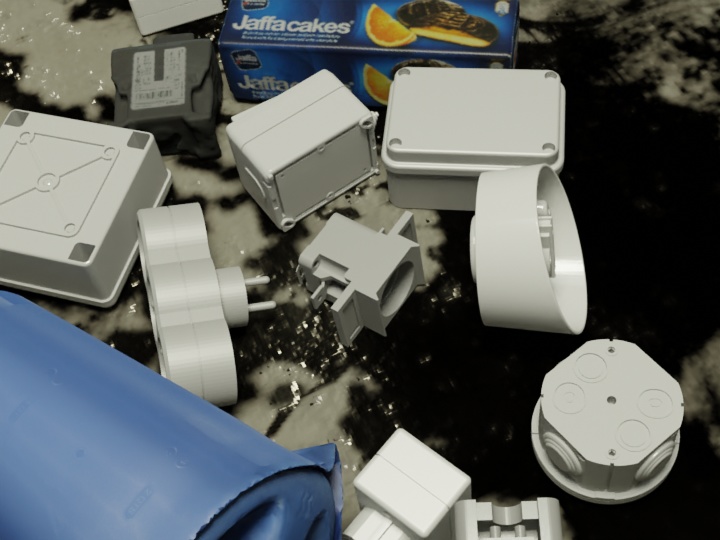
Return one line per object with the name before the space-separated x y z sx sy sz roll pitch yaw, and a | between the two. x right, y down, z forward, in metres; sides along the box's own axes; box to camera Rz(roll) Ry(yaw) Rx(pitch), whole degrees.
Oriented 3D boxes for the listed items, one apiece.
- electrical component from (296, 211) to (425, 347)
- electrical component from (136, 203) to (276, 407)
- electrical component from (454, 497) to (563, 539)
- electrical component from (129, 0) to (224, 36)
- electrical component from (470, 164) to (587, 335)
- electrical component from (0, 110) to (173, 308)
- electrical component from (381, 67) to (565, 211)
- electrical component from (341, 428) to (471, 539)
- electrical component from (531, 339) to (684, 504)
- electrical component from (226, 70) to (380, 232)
electrical component | 0.000 0.000 0.657 0.064 0.042 0.081 27 64 24
electrical component | -0.089 0.018 0.649 0.074 0.052 0.138 -8 56 -15
electrical component | 0.072 0.154 0.521 0.050 0.089 0.055 -3 57 5
electrical component | -0.145 -0.224 0.797 0.066 0.076 0.047 -18 57 -5
electrical component | 0.098 -0.012 0.624 0.064 0.099 0.099 -1 57 13
electrical component | -0.194 -0.041 0.696 0.109 0.056 0.108 11 59 13
electrical component | 0.074 -0.085 0.695 0.113 0.057 0.078 3 58 8
electrical component | 0.017 0.134 0.554 0.047 0.065 0.076 33 66 24
electrical component | 0.134 0.082 0.584 0.080 0.051 0.080 -3 57 5
electrical component | -0.033 -0.084 0.703 0.096 0.061 0.061 -33 60 -14
